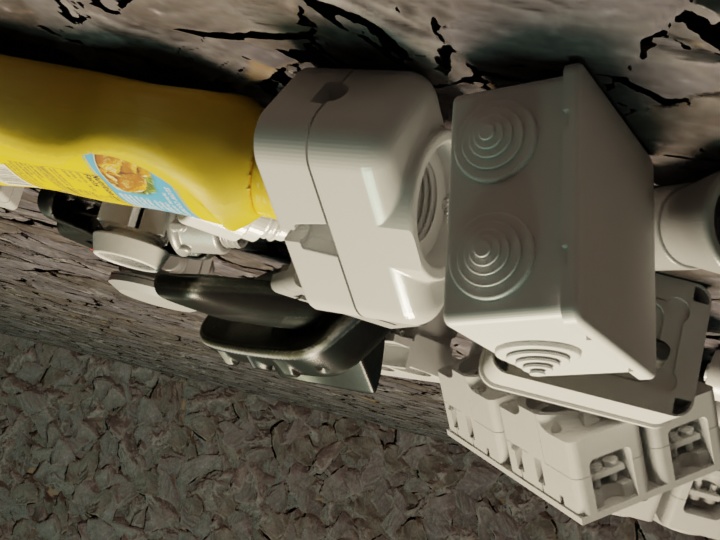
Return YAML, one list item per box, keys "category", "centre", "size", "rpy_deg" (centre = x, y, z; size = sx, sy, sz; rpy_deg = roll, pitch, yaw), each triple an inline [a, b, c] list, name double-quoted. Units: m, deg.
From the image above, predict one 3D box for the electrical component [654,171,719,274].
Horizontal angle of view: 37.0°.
- category: "electrical component"
  centre: [0.133, -0.017, 0.421]
  size: [0.044, 0.044, 0.065]
  rpy_deg: [18, 173, -18]

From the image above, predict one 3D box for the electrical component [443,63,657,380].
- category: "electrical component"
  centre: [0.069, -0.012, 0.382]
  size: [0.048, 0.099, 0.100]
  rpy_deg: [-6, 160, 30]

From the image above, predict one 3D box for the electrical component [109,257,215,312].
- category: "electrical component"
  centre: [-0.157, 0.001, 0.863]
  size: [0.080, 0.051, 0.080]
  rpy_deg: [14, 169, 3]

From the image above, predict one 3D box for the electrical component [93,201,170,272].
- category: "electrical component"
  centre: [-0.137, -0.031, 0.664]
  size: [0.066, 0.055, 0.048]
  rpy_deg: [15, 169, -3]

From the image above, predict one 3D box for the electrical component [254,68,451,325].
- category: "electrical component"
  centre: [0.007, -0.027, 0.413]
  size: [0.059, 0.053, 0.095]
  rpy_deg: [8, 134, 29]

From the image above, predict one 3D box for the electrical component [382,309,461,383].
- category: "electrical component"
  centre: [0.017, 0.046, 0.831]
  size: [0.079, 0.063, 0.121]
  rpy_deg: [23, 166, -38]

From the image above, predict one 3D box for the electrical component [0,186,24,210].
- category: "electrical component"
  centre: [-0.224, -0.072, 0.596]
  size: [0.066, 0.047, 0.076]
  rpy_deg: [15, 169, 0]

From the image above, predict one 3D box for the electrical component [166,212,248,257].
- category: "electrical component"
  centre: [-0.079, -0.030, 0.628]
  size: [0.062, 0.048, 0.048]
  rpy_deg: [4, 167, 13]

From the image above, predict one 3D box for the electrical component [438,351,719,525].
- category: "electrical component"
  centre: [0.138, 0.091, 0.716]
  size: [0.105, 0.060, 0.186]
  rpy_deg: [-17, -166, -17]

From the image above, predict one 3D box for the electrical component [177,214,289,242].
- category: "electrical component"
  centre: [-0.064, -0.035, 0.589]
  size: [0.078, 0.040, 0.040]
  rpy_deg: [20, 168, -26]

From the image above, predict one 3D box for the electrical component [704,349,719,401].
- category: "electrical component"
  centre: [0.265, 0.077, 0.721]
  size: [0.065, 0.044, 0.044]
  rpy_deg: [14, 170, 28]

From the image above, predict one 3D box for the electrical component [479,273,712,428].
- category: "electrical component"
  centre: [0.130, 0.038, 0.604]
  size: [0.113, 0.078, 0.057]
  rpy_deg: [14, 166, 3]

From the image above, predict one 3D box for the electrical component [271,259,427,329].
- category: "electrical component"
  centre: [0.000, 0.000, 0.654]
  size: [0.089, 0.050, 0.056]
  rpy_deg: [18, 169, -19]

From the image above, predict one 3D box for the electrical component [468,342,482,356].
- category: "electrical component"
  centre: [0.114, 0.070, 0.853]
  size: [0.047, 0.055, 0.055]
  rpy_deg: [19, 169, -4]

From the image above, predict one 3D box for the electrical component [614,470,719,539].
- category: "electrical component"
  centre: [0.224, 0.143, 0.866]
  size: [0.105, 0.060, 0.186]
  rpy_deg: [15, -167, -2]

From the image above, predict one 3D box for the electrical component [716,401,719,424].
- category: "electrical component"
  centre: [0.278, 0.098, 0.801]
  size: [0.048, 0.048, 0.062]
  rpy_deg: [13, 177, 9]
